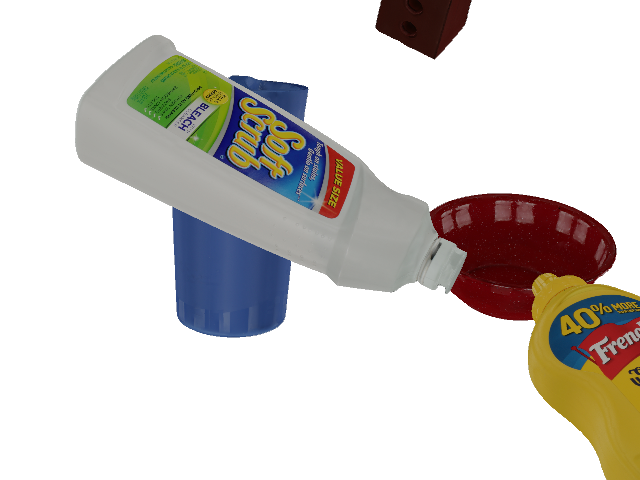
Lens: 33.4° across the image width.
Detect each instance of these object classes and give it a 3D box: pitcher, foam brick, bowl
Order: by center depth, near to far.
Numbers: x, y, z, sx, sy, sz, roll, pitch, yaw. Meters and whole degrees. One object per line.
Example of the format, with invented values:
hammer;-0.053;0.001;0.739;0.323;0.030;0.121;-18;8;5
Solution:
foam brick;0.078;-0.179;0.756;0.053;0.051;0.078;29;-34;14
bowl;0.161;0.020;0.893;0.162;0.055;0.162;1;30;-1
pitcher;-0.077;-0.038;1.037;0.149;0.243;0.145;-1;14;-17

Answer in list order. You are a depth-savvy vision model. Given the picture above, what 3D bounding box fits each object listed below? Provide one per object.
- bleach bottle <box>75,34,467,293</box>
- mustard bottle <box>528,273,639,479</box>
bleach bottle;-0.024;-0.039;0.669;0.251;0.068;0.102;26;46;13
mustard bottle;0.176;0.077;0.620;0.096;0.058;0.192;-14;35;-13
